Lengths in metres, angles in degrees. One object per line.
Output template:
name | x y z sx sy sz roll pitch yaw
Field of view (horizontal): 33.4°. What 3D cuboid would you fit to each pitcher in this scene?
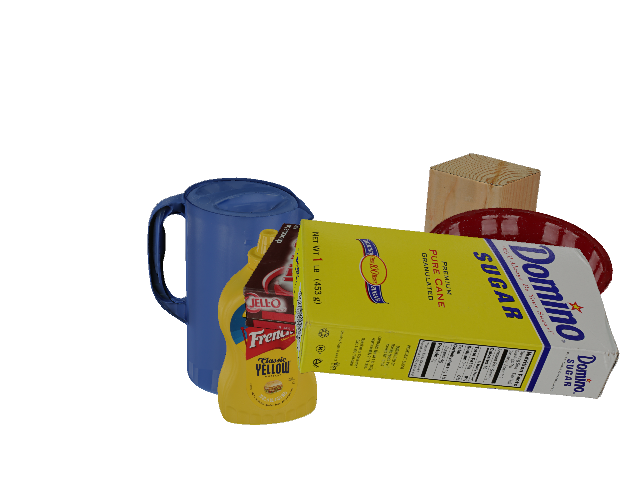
pitcher | -0.109 0.055 1.253 0.149 0.243 0.144 21 26 34

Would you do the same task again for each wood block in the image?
wood block | 0.170 0.020 1.164 0.090 0.206 0.090 19 25 35

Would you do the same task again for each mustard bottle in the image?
mustard bottle | -0.050 0.081 1.021 0.096 0.192 0.058 -3 22 -13

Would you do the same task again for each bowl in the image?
bowl | 0.169 0.034 0.934 0.162 0.055 0.162 2 33 -1

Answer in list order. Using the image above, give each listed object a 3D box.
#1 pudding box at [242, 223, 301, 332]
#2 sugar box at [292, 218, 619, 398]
pudding box | 0.000 0.029 0.813 0.090 0.039 0.113 6 26 12
sugar box | 0.073 0.038 0.616 0.176 0.048 0.093 4 40 -6
